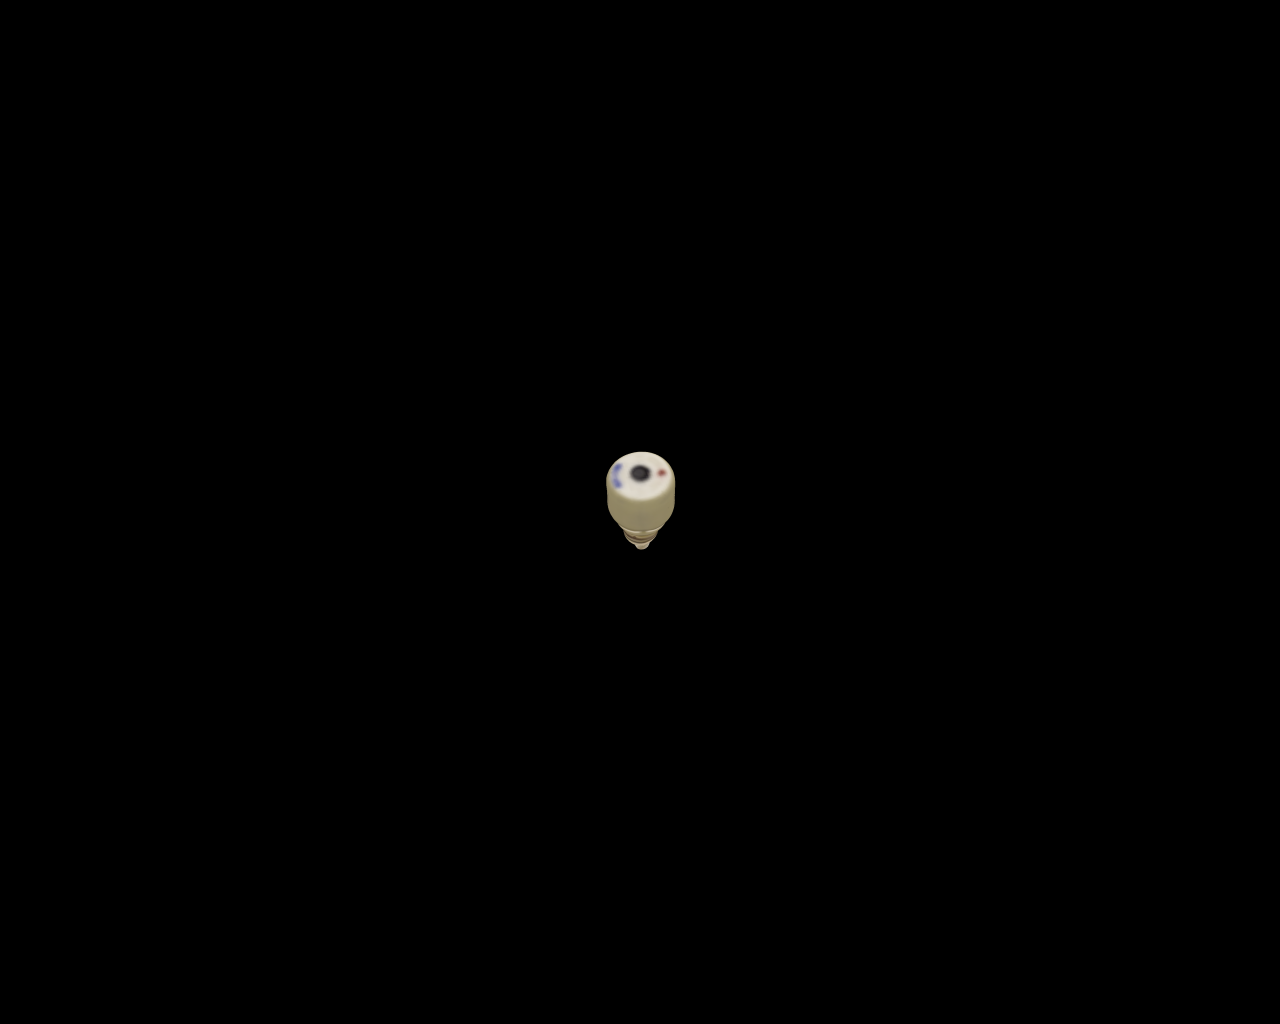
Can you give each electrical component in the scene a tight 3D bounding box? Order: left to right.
[{"bbox_3d":[0.001,-0.003,0.650,0.040,0.040,0.078,0,-36,0],"label":"electrical component"}]
